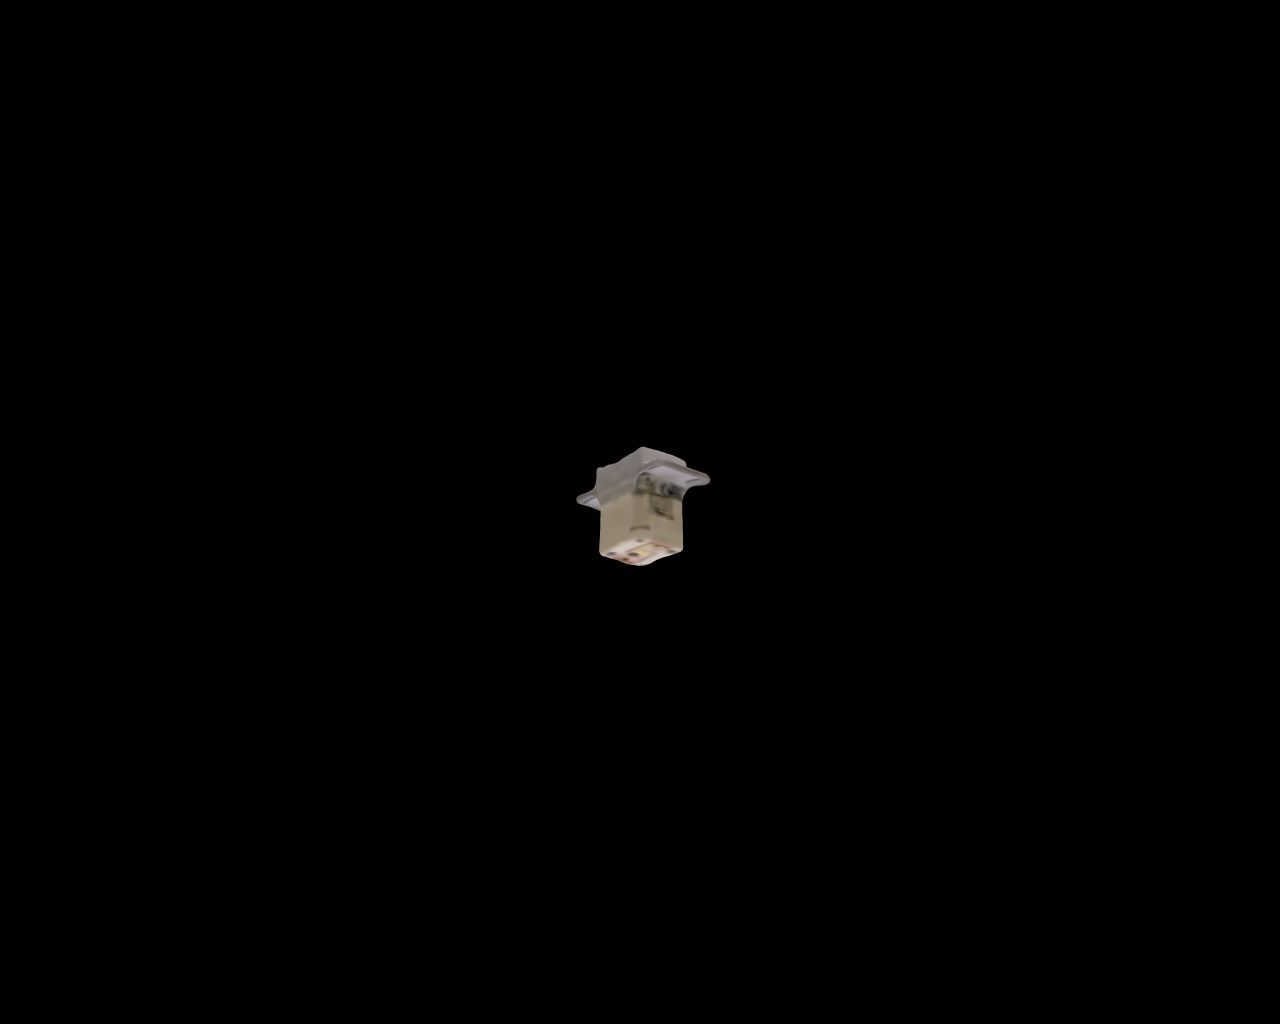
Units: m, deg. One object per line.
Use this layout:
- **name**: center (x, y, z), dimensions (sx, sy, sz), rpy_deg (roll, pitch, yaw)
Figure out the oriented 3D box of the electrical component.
- **electrical component**: center (0.001, -0.003, 0.650), dimensions (0.042, 0.064, 0.081), rpy_deg (17, -27, -37)
